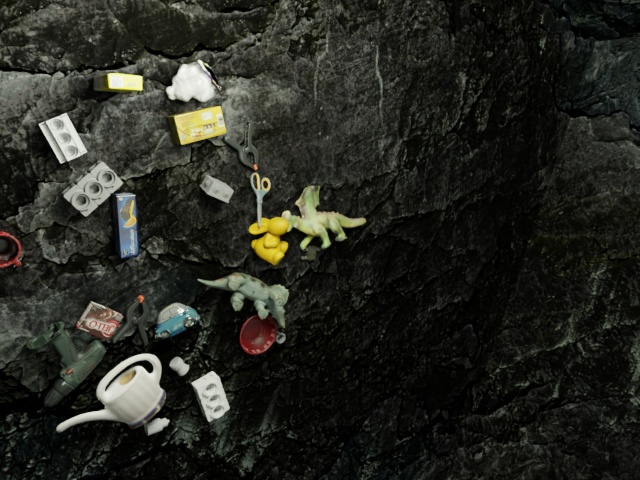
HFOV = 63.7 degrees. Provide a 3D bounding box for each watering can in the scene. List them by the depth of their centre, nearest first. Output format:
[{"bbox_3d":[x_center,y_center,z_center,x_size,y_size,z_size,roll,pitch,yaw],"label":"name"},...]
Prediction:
[{"bbox_3d":[-0.652,0.532,1.683,0.352,0.104,0.220,-43,122,-22],"label":"watering can"}]

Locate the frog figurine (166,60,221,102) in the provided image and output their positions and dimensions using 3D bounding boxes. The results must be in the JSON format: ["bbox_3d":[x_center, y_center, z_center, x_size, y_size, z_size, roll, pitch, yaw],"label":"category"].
[{"bbox_3d":[-0.418,-0.505,1.685,0.158,0.125,0.135,-29,132,12],"label":"frog figurine"}]

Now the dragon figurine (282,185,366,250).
[{"bbox_3d":[0.006,-0.104,2.066,0.415,0.122,0.240,-27,106,-35],"label":"dragon figurine"}]
